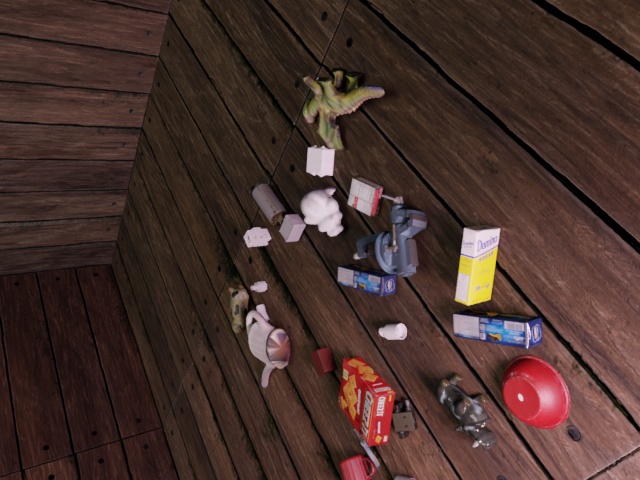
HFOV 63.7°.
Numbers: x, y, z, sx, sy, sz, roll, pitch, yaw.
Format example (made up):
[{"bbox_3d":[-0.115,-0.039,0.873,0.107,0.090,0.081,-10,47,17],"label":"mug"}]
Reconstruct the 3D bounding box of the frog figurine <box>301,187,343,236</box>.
[{"bbox_3d":[0.005,-0.083,1.653,0.136,0.122,0.162,-26,60,31],"label":"frog figurine"}]

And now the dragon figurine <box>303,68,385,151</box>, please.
[{"bbox_3d":[0.057,-0.395,1.598,0.416,0.123,0.237,38,140,47],"label":"dragon figurine"}]

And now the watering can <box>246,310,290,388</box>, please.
[{"bbox_3d":[-0.198,0.438,1.991,0.224,0.105,0.344,6,112,51],"label":"watering can"}]
